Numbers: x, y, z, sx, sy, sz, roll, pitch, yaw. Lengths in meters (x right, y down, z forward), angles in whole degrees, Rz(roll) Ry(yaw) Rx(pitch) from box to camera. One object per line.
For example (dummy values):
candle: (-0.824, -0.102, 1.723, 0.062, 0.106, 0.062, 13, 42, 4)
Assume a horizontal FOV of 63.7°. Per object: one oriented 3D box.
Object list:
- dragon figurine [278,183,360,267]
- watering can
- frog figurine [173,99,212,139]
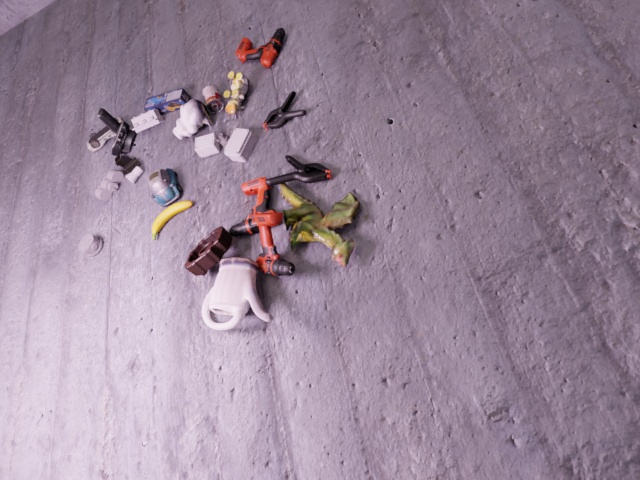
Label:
dragon figurine: (0.005, -0.080, 1.583, 0.243, 0.119, 0.420, -14, 49, -1)
watering can: (-0.235, 0.157, 1.531, 0.345, 0.103, 0.228, -11, 59, 43)
frog figurine: (-0.521, -0.480, 2.045, 0.159, 0.121, 0.139, -25, 74, -1)
